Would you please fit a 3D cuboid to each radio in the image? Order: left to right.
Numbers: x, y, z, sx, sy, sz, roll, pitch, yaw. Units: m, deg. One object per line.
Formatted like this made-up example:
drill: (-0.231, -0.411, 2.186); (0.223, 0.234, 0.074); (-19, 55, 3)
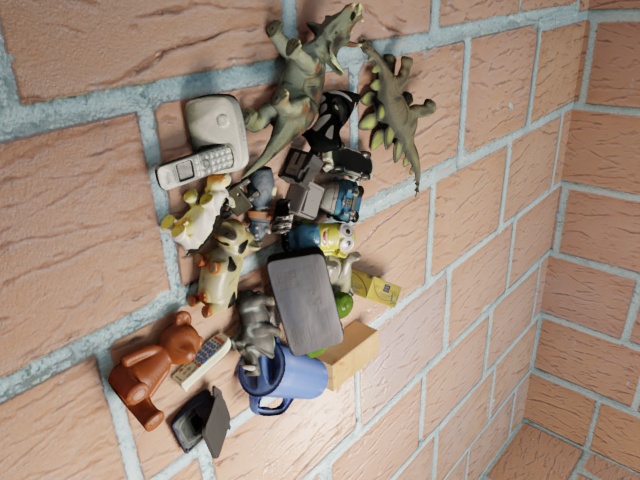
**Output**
radio: (-0.031, 0.134, 1.208); (0.131, 0.073, 0.229); (-14, 103, 1)

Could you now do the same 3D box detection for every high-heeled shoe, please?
high-heeled shoe: (0.051, -0.272, 1.204); (0.249, 0.145, 0.086); (-40, 134, -31)

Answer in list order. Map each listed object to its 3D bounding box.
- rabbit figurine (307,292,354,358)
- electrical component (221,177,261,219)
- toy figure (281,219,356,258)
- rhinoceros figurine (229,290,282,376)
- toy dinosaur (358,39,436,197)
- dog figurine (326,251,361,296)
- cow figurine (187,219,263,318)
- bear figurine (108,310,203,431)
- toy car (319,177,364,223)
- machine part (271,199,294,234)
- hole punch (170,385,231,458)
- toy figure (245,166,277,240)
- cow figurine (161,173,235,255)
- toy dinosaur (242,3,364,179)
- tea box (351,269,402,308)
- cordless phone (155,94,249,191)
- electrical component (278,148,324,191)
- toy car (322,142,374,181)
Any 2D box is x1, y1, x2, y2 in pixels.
rabbit figurine: (0.014, 0.196, 1.339); (0.170, 0.121, 0.159); (-35, 176, -1)
electrical component: (-0.170, -0.083, 1.089); (0.094, 0.021, 0.063); (-34, 117, 7)
toy figure: (-0.003, -0.008, 1.264); (0.180, 0.089, 0.082); (-3, 116, -13)
rhinoceros figurine: (-0.144, 0.203, 1.185); (0.112, 0.073, 0.190); (-5, 92, -18)
toy dinosaur: (0.203, -0.313, 1.412); (0.198, 0.105, 0.470); (-50, 129, -14)
dog figurine: (0.012, 0.095, 1.362); (0.172, 0.121, 0.190); (-5, 132, -15)
cow figurine: (-0.190, 0.051, 1.093); (0.127, 0.086, 0.194); (-9, 117, -55)
bear figurine: (-0.292, 0.238, 1.019); (0.196, 0.132, 0.120); (-34, 131, -30)
toy car: (0.042, -0.095, 1.294); (0.103, 0.162, 0.109); (10, 98, -7)
machine part: (-0.083, -0.047, 1.165); (0.039, 0.139, 0.084); (16, 99, -10)
hole punch: (-0.257, 0.399, 1.175); (0.116, 0.092, 0.142); (-70, 152, -53)
toy figure: (-0.125, -0.078, 1.137); (0.058, 0.064, 0.154); (-18, 119, -49)
cow figurine: (-0.218, -0.052, 1.032); (0.167, 0.068, 0.098); (-52, 144, -17)
toy dinosaur: (-0.045, -0.301, 1.108); (0.192, 0.131, 0.404); (15, 99, -52)
tea box: (0.147, 0.137, 1.531); (0.169, 0.098, 0.068); (25, 85, -50)
cordless phone: (-0.224, -0.176, 0.964); (0.184, 0.089, 0.146); (-30, 127, -35)
electrical component: (-0.033, -0.175, 1.198); (0.047, 0.075, 0.119); (31, 86, -53)
toy car: (0.069, -0.191, 1.327); (0.201, 0.056, 0.073); (7, 83, -51)
